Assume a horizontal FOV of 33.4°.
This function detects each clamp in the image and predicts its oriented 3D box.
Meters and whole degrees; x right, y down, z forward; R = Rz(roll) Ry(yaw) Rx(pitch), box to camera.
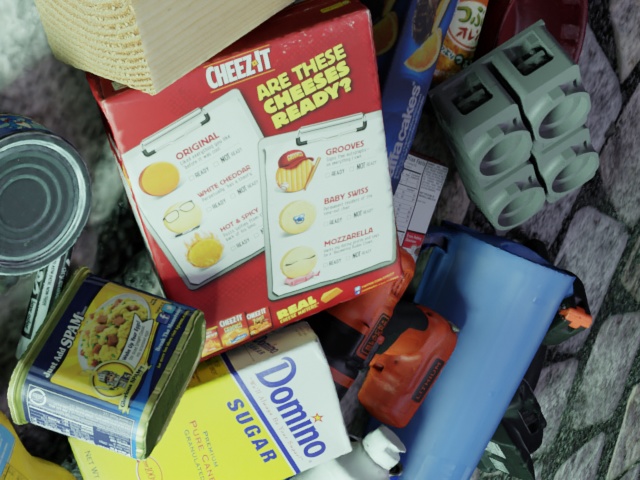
[{"bbox_3d":[0.225,0.073,1.102,0.039,0.171,0.120,16,102,-11],"label":"clamp"}]

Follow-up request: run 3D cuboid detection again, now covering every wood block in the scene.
[{"bbox_3d":[-0.059,-0.179,0.608,0.205,0.090,0.091,-42,138,-32],"label":"wood block"}]

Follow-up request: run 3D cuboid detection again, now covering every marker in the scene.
[{"bbox_3d":[-0.161,0.016,0.647,0.020,0.020,0.121,3,107,-54],"label":"marker"}]

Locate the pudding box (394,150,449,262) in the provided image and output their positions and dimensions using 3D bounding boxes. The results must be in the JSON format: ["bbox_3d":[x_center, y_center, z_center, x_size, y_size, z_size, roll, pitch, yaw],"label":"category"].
[{"bbox_3d":[0.057,-0.023,0.899,0.089,0.039,0.113,12,97,-54],"label":"pudding box"}]

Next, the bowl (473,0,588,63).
[{"bbox_3d":[0.174,-0.176,0.950,0.161,0.055,0.162,-30,131,-41],"label":"bowl"}]

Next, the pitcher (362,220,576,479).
[{"bbox_3d":[0.122,0.108,0.997,0.243,0.149,0.144,-67,161,6],"label":"pitcher"}]

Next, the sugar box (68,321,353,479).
[{"bbox_3d":[-0.073,0.130,0.723,0.176,0.048,0.093,-20,111,-9],"label":"sugar box"}]

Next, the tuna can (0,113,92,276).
[{"bbox_3d":[-0.170,-0.024,0.588,0.085,0.034,0.086,-21,123,-36],"label":"tuna can"}]

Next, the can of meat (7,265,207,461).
[{"bbox_3d":[-0.124,0.074,0.642,0.057,0.084,0.102,98,12,-49],"label":"can of meat"}]

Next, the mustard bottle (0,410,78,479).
[{"bbox_3d":[-0.210,0.143,0.618,0.096,0.058,0.191,-63,147,-28],"label":"mustard bottle"}]

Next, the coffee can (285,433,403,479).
[{"bbox_3d":[0.000,0.242,0.918,0.102,0.103,0.140,15,97,-55],"label":"coffee can"}]

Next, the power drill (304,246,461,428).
[{"bbox_3d":[0.036,0.100,0.850,0.184,0.057,0.187,-57,153,-1],"label":"power drill"}]

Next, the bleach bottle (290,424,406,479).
[{"bbox_3d":[-0.036,0.235,0.821,0.251,0.068,0.102,-45,148,9],"label":"bleach bottle"}]

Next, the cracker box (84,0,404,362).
[{"bbox_3d":[-0.041,-0.041,0.682,0.164,0.072,0.214,-22,130,-12],"label":"cracker box"}]
